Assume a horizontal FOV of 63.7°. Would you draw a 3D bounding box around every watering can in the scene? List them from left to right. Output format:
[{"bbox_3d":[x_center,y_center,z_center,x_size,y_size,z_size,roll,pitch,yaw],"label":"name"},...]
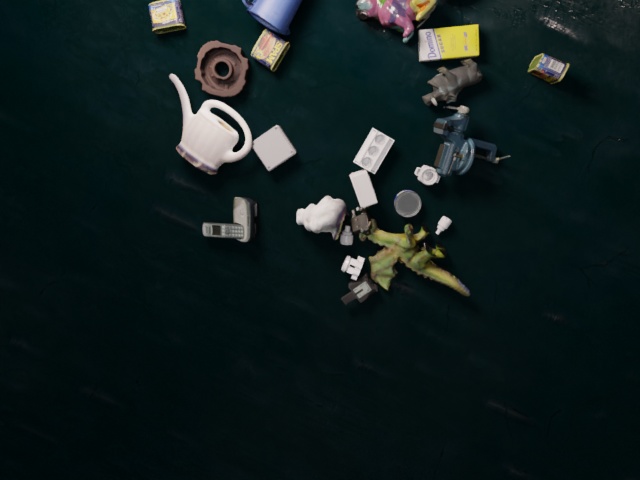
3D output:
[{"bbox_3d":[-0.381,-0.354,1.642,0.348,0.105,0.222,36,102,4],"label":"watering can"}]

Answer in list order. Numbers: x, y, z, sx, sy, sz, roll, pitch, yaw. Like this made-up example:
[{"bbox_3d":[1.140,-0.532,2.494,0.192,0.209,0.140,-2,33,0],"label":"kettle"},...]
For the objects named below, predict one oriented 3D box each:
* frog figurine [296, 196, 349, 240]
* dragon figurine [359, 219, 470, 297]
[{"bbox_3d":[0.005,-0.083,1.657,0.160,0.120,0.139,21,69,9],"label":"frog figurine"},{"bbox_3d":[0.279,0.077,1.689,0.240,0.124,0.409,-35,95,27],"label":"dragon figurine"}]
